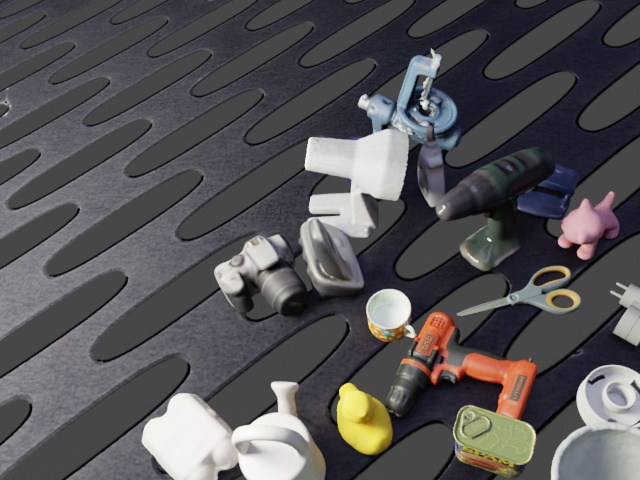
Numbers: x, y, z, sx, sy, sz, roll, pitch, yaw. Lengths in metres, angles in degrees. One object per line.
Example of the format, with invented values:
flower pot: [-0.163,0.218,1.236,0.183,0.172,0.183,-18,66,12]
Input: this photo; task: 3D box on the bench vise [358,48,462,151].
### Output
bench vise: [0.171,-0.265,1.113,0.207,0.220,0.121,-1,54,11]

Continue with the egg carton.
egg carton: [-0.190,0.303,0.858,0.150,0.069,0.107,32,65,30]

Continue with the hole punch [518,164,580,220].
hole punch: [0.402,-0.106,1.028,0.108,0.091,0.101,18,59,23]

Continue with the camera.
camera: [-0.094,0.069,0.993,0.143,0.101,0.136,-32,54,-13]

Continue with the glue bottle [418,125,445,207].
glue bottle: [0.203,-0.141,1.043,0.037,0.173,0.078,-17,52,-1]

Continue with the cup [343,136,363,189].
cup: [0.084,-0.131,1.110,0.092,0.095,0.117,-27,53,-8]

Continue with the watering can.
watering can: [-0.059,0.278,0.770,0.101,0.194,0.172,-17,52,-1]

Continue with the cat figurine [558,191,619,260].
cat figurine: [0.445,-0.030,0.945,0.128,0.118,0.067,-39,55,-17]

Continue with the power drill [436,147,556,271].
power drill: [0.281,-0.046,0.933,0.230,0.209,0.075,-35,54,-14]

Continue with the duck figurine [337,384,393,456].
duck figurine: [0.061,0.255,0.831,0.077,0.086,0.104,-29,53,-10]

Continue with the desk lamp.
desk lamp: [0.061,-0.101,1.017,0.203,0.214,0.118,-2,53,10]

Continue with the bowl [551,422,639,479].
bowl: [0.375,0.323,0.723,0.167,0.075,0.167,-6,53,8]

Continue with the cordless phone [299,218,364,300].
cordless phone: [0.009,0.003,0.968,0.094,0.185,0.147,-20,52,-3]
